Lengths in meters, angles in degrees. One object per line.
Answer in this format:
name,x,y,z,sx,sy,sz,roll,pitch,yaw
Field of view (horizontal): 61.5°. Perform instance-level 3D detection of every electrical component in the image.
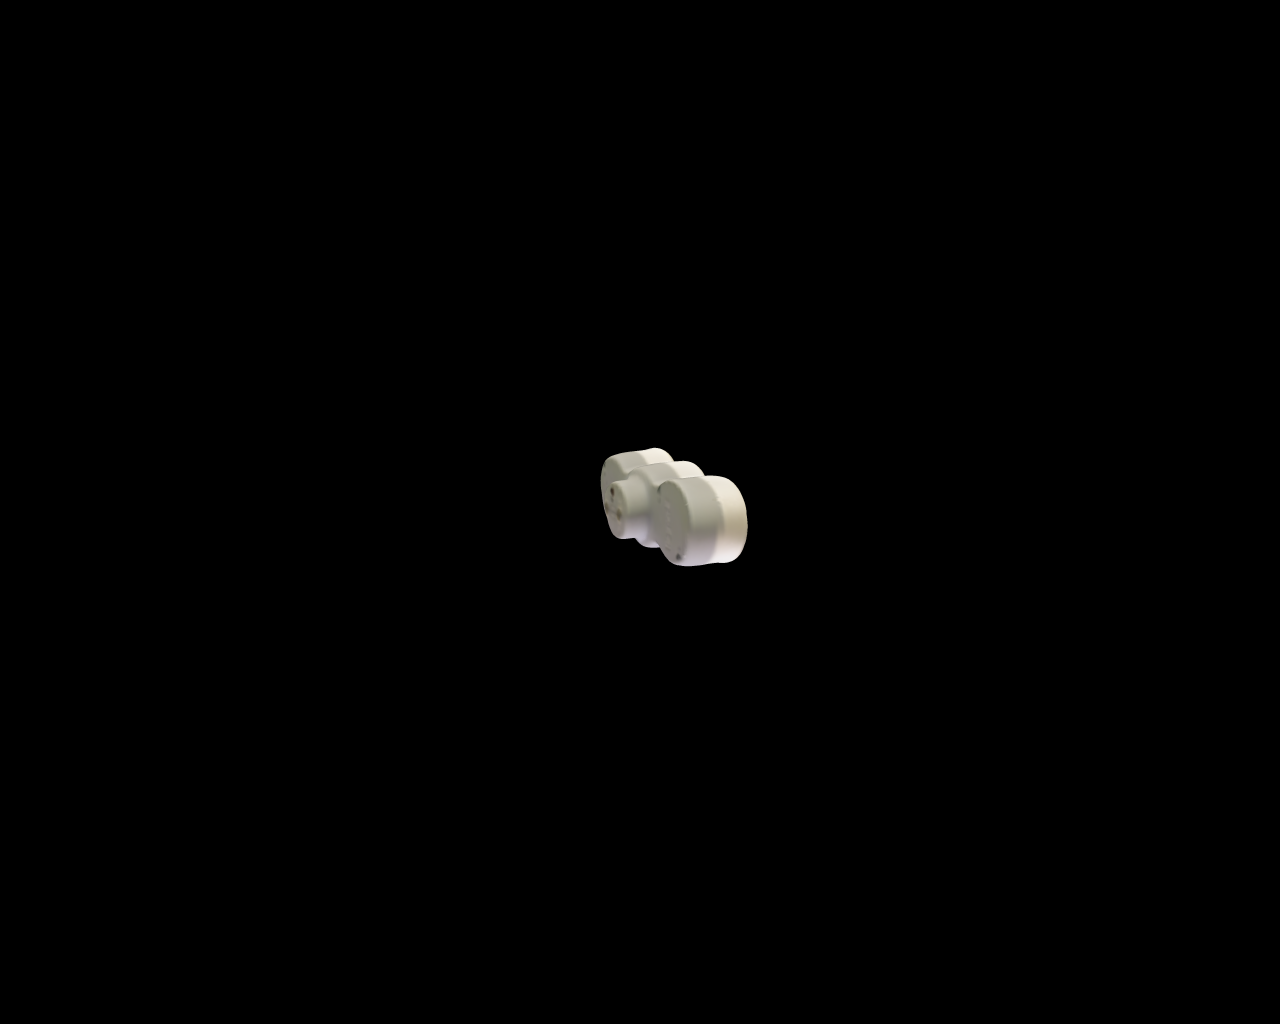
electrical component,0.001,-0.003,0.650,0.074,0.052,0.138,-6,15,-23
